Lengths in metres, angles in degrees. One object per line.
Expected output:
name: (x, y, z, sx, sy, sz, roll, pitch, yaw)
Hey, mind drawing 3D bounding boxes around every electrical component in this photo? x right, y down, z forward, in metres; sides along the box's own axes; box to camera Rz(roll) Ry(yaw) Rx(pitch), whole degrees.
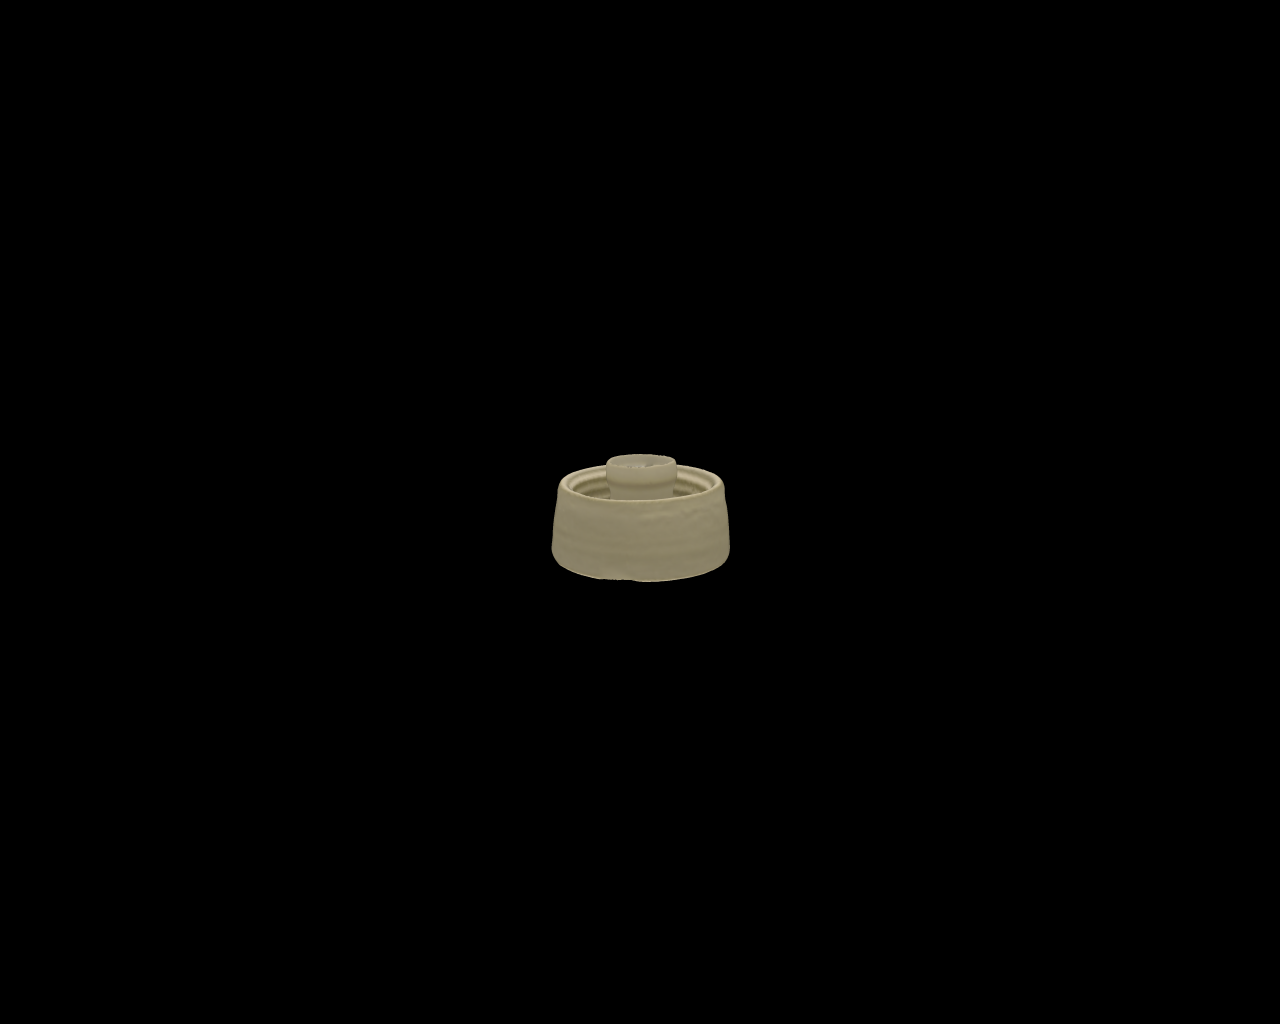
electrical component: (0.001, -0.003, 0.650, 0.108, 0.060, 0.108, 0, 15, 0)
